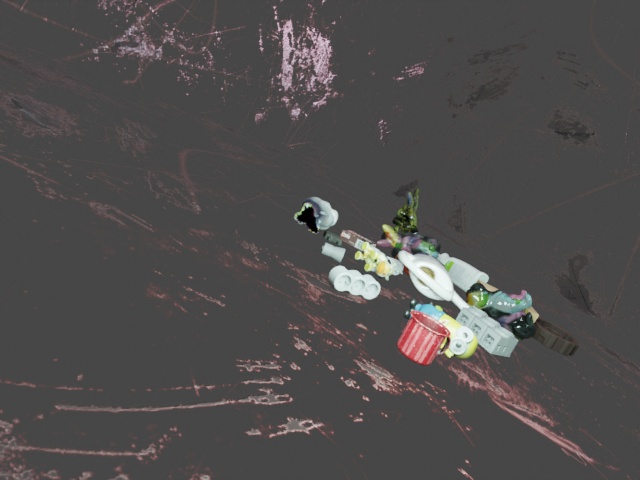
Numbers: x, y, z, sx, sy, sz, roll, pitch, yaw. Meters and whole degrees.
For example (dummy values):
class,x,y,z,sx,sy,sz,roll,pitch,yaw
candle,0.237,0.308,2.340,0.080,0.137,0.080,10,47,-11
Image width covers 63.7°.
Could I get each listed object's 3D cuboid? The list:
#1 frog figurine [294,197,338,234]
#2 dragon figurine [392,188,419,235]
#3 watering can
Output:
class,x,y,z,sx,sy,sz,roll,pitch,yaw
frog figurine,0.005,-0.089,1.763,0.138,0.121,0.160,11,14,35
dragon figurine,0.411,-0.142,2.365,0.122,0.400,0.248,13,49,9
watering can,0.382,0.146,1.628,0.348,0.103,0.226,40,12,1
